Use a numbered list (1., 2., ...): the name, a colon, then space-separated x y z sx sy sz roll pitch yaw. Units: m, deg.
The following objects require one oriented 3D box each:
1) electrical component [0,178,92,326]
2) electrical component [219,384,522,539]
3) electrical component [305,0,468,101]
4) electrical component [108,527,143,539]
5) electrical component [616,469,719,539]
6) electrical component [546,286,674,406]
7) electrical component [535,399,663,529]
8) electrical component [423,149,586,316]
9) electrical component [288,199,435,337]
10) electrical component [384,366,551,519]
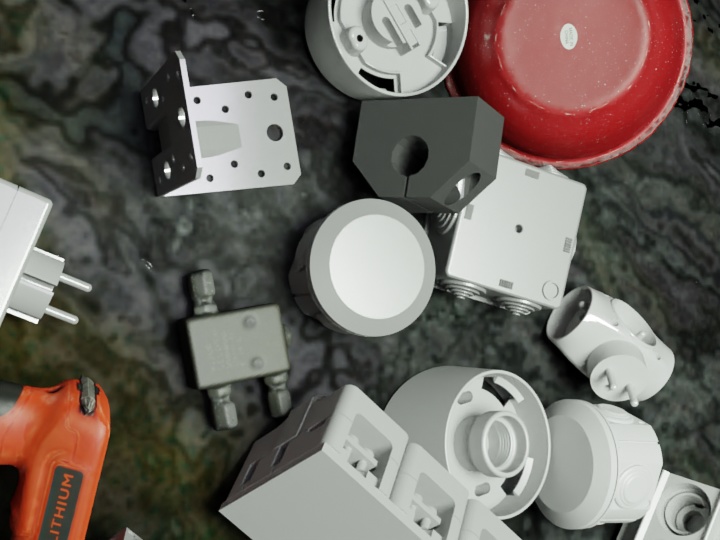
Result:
1. electrical component: -0.180 0.004 0.563 0.076 0.047 0.083 25 76 -20
2. electrical component: 0.011 0.144 0.608 0.150 0.089 0.061 44 36 -15
3. electrical component: 0.017 -0.152 0.655 0.099 0.064 0.099 2 85 -24
4. electrical component: -0.125 0.178 0.556 0.051 0.080 0.080 42 71 -10
5. electrical component: 0.205 0.203 0.705 0.063 0.079 0.121 45 67 -46
6. electrical component: 0.166 0.058 0.701 0.077 0.079 0.044 36 116 -17
7. electrical component: 0.147 0.123 0.682 0.051 0.080 0.080 7 83 -29
8. electrical component: 0.090 -0.024 0.685 0.100 0.048 0.099 17 82 -19
9. electrical component: 0.000 0.000 0.642 0.080 0.051 0.080 2 85 -24
10. electrical component: 0.068 0.108 0.669 0.099 0.064 0.099 6 79 -37
